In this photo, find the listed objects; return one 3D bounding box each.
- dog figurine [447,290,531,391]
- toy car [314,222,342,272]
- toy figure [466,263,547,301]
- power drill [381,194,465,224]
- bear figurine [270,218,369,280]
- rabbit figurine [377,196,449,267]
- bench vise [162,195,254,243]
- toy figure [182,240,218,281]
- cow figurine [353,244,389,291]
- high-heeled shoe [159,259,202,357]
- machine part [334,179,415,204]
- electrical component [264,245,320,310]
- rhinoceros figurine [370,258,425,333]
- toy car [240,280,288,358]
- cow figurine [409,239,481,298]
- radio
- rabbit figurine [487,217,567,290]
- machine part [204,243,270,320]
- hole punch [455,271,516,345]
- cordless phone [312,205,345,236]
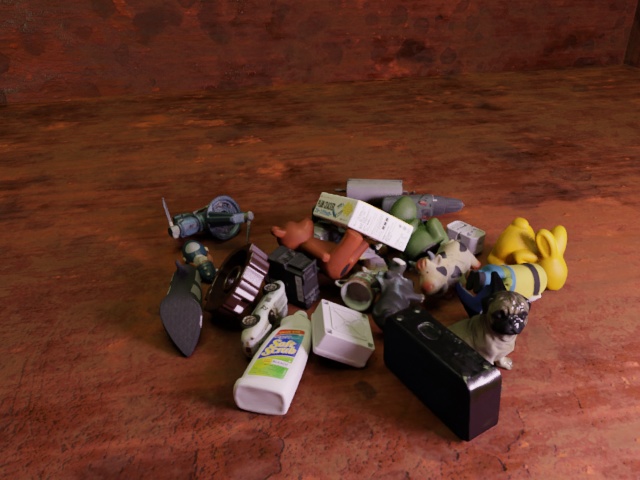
[{"bbox_3d":[0.282,0.159,0.975,0.173,0.190,0.121,8,31,20],"label":"dog figurine"},{"bbox_3d":[0.003,0.009,1.342,0.109,0.102,0.161,23,40,35],"label":"toy car"},{"bbox_3d":[0.409,0.090,1.163,0.180,0.089,0.082,8,32,-19],"label":"toy figure"},{"bbox_3d":[0.279,-0.070,1.487,0.232,0.085,0.207,5,34,14],"label":"power drill"},{"bbox_3d":[-0.005,0.000,1.229,0.196,0.132,0.120,38,1,21],"label":"bear figurine"},{"bbox_3d":[0.226,-0.023,1.351,0.159,0.121,0.170,-36,59,19],"label":"rabbit figurine"},{"bbox_3d":[-0.279,-0.054,1.430,0.241,0.128,0.223,0,4,42],"label":"bench vise"},{"bbox_3d":[-0.300,0.051,1.333,0.064,0.057,0.155,-51,40,2],"label":"toy figure"},{"bbox_3d":[0.130,0.055,1.286,0.098,0.068,0.167,1,33,-7],"label":"cow figurine"},{"bbox_3d":[-0.289,0.155,1.171,0.086,0.145,0.249,-10,59,-3],"label":"high-heeled shoe"},{"bbox_3d":[0.165,-0.146,1.628,0.243,0.079,0.079,1,30,6],"label":"machine part"},{"bbox_3d":[-0.069,0.080,1.205,0.134,0.114,0.058,21,40,30],"label":"electrical component"},{"bbox_3d":[0.153,0.117,1.127,0.112,0.073,0.190,33,39,-5],"label":"rhinoceros figurine"},{"bbox_3d":[-0.111,0.160,1.111,0.056,0.073,0.202,4,30,17],"label":"toy car"},{"bbox_3d":[0.276,0.061,1.200,0.085,0.127,0.195,-34,5,42],"label":"cow figurine"},{"bbox_3d":[0.204,0.220,0.931,0.073,0.130,0.230,-20,34,-25],"label":"radio"},{"bbox_3d":[0.506,0.035,1.246,0.122,0.162,0.173,-9,46,-36],"label":"rabbit figurine"},{"bbox_3d":[-0.178,0.091,1.156,0.056,0.179,0.179,36,20,-23],"label":"machine part"},{"bbox_3d":[0.330,0.141,1.074,0.092,0.142,0.116,-16,36,25],"label":"hole punch"},{"bbox_3d":[0.062,-0.063,1.499,0.147,0.088,0.184,5,13,13],"label":"cordless phone"}]
